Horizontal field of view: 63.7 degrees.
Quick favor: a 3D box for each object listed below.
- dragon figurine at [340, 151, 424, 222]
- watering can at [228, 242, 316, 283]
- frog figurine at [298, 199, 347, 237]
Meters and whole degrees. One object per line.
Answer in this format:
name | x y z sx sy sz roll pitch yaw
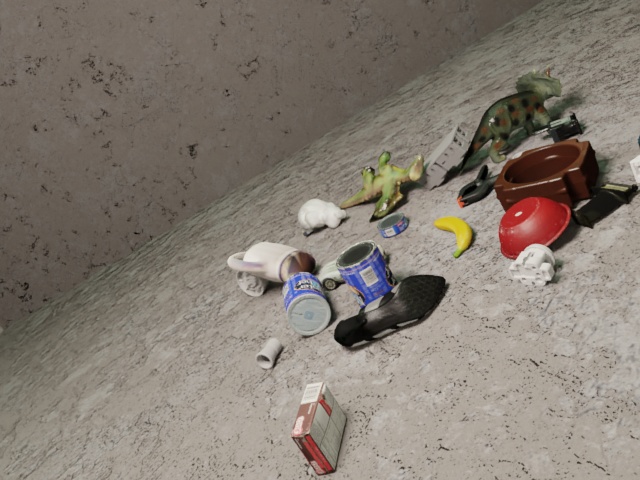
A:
dragon figurine | 0.190 -0.152 1.661 0.404 0.121 0.248 -41 19 34
watering can | -0.108 0.059 1.513 0.225 0.103 0.349 12 11 32
frog figurine | 0.005 -0.087 1.737 0.139 0.123 0.158 -20 -1 -34
